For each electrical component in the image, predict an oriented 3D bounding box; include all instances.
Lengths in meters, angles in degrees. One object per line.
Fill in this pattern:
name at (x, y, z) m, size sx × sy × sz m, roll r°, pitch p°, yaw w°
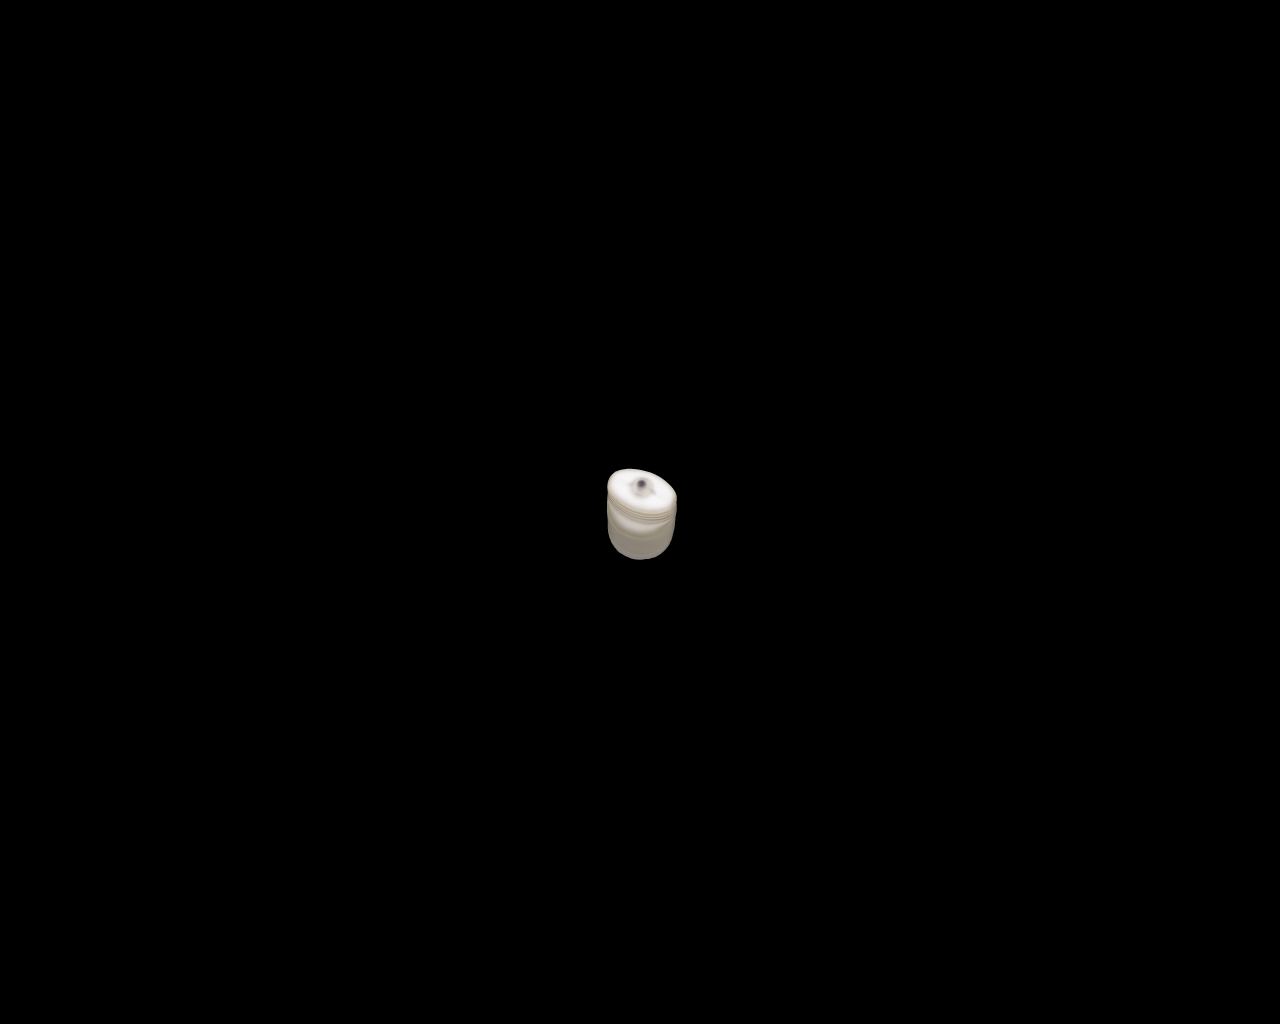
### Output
electrical component at (0.001, -0.003, 0.650) m, size 0.043 × 0.043 × 0.080 m, roll 0°, pitch -21°, yaw 0°
